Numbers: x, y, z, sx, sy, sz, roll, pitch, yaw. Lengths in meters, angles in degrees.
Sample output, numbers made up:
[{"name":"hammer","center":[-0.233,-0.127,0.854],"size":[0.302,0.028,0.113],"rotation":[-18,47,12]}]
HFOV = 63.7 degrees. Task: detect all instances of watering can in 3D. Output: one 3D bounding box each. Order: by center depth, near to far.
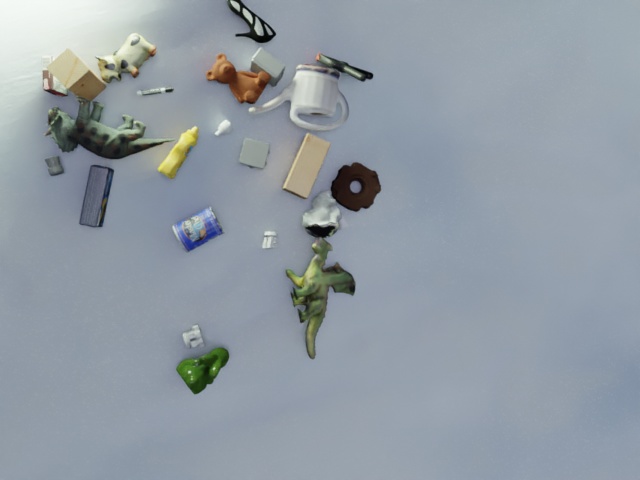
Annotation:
[{"name":"watering can","center":[-0.060,-0.500,1.777],"size":[0.347,0.104,0.225],"rotation":[8,88,-14]}]

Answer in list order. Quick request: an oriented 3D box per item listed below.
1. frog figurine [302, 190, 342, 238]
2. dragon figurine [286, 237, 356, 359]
[{"name":"frog figurine","center":[0.005,-0.091,1.803],"size":[0.137,0.120,0.163],"rotation":[-14,52,12]},{"name":"dragon figurine","center":[0.019,0.189,1.797],"size":[0.244,0.122,0.407],"rotation":[-17,101,-17]}]
